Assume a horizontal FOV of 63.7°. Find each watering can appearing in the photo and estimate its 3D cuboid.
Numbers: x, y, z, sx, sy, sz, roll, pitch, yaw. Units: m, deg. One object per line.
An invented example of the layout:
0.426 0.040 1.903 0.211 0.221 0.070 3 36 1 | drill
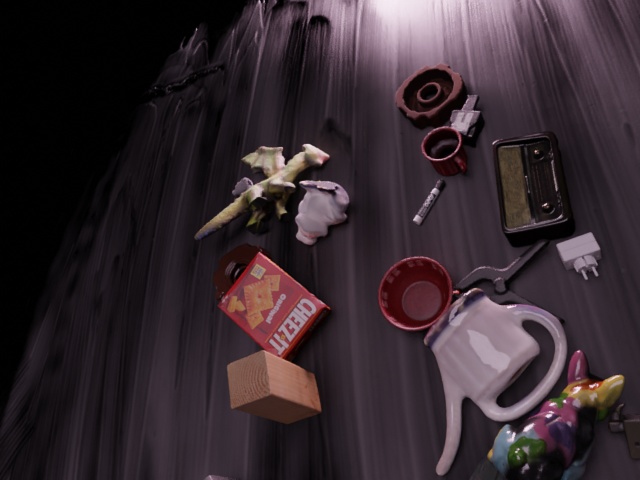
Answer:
0.278 0.240 0.944 0.346 0.103 0.228 -47 56 9 | watering can

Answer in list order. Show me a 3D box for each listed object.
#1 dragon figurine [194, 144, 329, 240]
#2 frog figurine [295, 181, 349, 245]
-0.168 -0.155 1.425 0.409 0.119 0.249 -17 49 10 | dragon figurine
0.004 -0.065 1.298 0.138 0.124 0.157 12 107 27 | frog figurine
